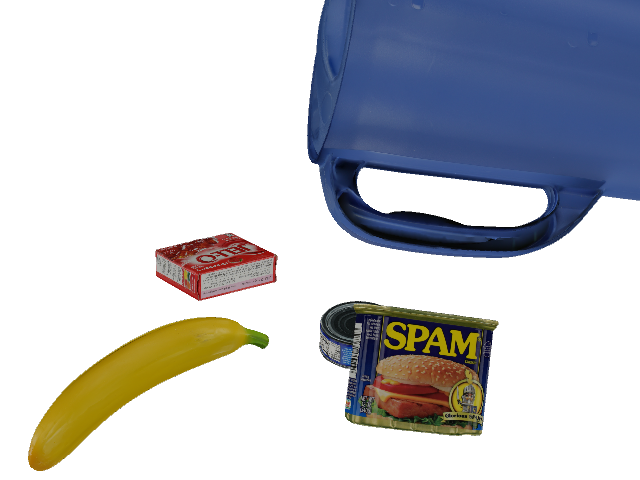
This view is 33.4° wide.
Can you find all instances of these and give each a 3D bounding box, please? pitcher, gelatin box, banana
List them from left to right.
[{"bbox_3d":[-0.133,0.104,0.767,0.198,0.069,0.037,-27,38,-2],"label":"banana"},{"bbox_3d":[-0.096,0.022,0.981,0.089,0.030,0.073,-14,25,-37],"label":"gelatin box"},{"bbox_3d":[0.116,-0.079,0.593,0.242,0.149,0.145,10,35,-8],"label":"pitcher"}]

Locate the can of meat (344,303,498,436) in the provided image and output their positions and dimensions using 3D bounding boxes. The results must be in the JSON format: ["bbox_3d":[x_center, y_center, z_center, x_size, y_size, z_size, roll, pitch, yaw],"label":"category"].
[{"bbox_3d":[0.070,0.093,0.761,0.102,0.084,0.057,8,-5,-11],"label":"can of meat"}]

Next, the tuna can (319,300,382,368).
[{"bbox_3d":[0.042,0.101,1.153,0.086,0.034,0.086,0,30,0],"label":"tuna can"}]
